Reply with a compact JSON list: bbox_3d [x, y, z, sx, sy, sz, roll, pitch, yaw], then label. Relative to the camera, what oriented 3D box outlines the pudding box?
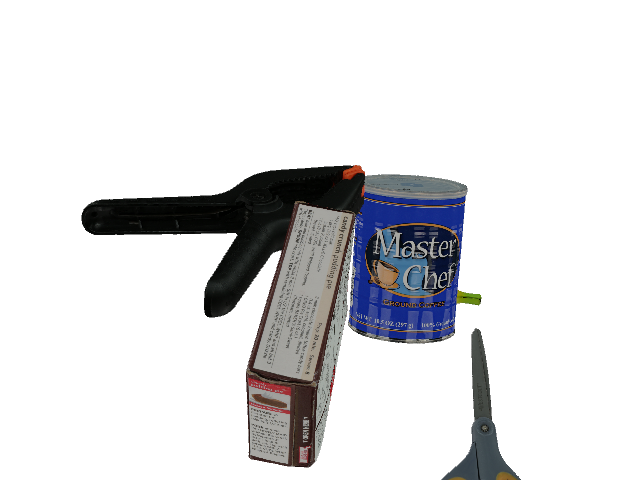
[{"bbox_3d":[-0.010,0.050,0.566,0.039,0.113,0.090,8,-39,5],"label":"pudding box"}]

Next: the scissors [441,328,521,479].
[{"bbox_3d":[0.116,0.165,0.865,0.096,0.202,0.016,-9,-34,-11],"label":"scissors"}]

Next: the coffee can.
[{"bbox_3d":[0.081,0.015,1.001,0.103,0.140,0.103,3,12,-1],"label":"coffee can"}]

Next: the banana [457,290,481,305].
[{"bbox_3d":[0.098,0.033,1.199,0.069,0.037,0.198,2,24,-30],"label":"banana"}]

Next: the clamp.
[{"bbox_3d":[-0.055,-0.018,0.773,0.165,0.036,0.209,25,36,36],"label":"clamp"}]
